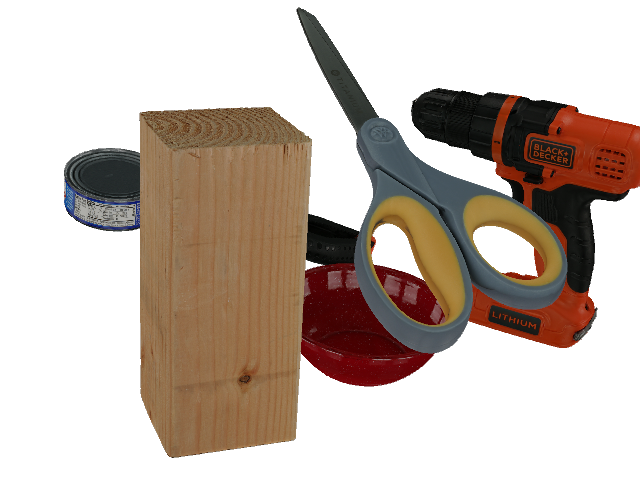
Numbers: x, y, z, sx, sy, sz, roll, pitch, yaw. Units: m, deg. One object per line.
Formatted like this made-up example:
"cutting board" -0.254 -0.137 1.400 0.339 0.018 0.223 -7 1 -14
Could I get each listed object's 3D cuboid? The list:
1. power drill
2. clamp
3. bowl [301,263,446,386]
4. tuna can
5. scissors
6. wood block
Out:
"power drill" 0.151 -0.019 0.819 0.185 0.188 0.057 17 34 26
"clamp" -0.039 -0.005 1.121 0.209 0.036 0.164 14 19 -14
"bowl" 0.039 0.082 0.954 0.162 0.055 0.162 4 28 -2
"tuna can" -0.176 -0.044 0.912 0.086 0.034 0.086 7 33 -5
"scissors" 0.046 -0.037 0.468 0.096 0.202 0.016 1 -41 -11
"wood block" -0.066 0.025 0.694 0.090 0.206 0.090 -4 22 -20
